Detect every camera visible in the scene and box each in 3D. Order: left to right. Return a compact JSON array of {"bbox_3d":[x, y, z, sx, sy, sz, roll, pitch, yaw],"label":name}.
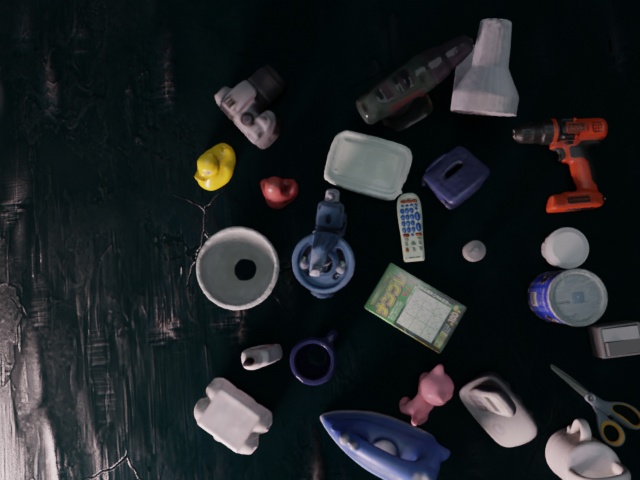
[{"bbox_3d":[-0.127,-0.285,1.178,0.137,0.101,0.143,-44,83,0],"label":"camera"}]

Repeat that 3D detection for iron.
[{"bbox_3d":[0.113,0.399,1.077,0.258,0.141,0.119,22,87,6],"label":"iron"}]

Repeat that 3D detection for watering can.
[{"bbox_3d":[0.484,0.413,1.019,0.101,0.194,0.173,-29,83,2],"label":"watering can"}]

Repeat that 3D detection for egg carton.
[{"bbox_3d":[-0.174,0.351,1.141,0.150,0.069,0.107,33,88,7],"label":"egg carton"}]

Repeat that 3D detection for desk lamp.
[{"bbox_3d":[0.310,-0.312,1.088,0.118,0.213,0.203,6,85,6],"label":"desk lamp"}]

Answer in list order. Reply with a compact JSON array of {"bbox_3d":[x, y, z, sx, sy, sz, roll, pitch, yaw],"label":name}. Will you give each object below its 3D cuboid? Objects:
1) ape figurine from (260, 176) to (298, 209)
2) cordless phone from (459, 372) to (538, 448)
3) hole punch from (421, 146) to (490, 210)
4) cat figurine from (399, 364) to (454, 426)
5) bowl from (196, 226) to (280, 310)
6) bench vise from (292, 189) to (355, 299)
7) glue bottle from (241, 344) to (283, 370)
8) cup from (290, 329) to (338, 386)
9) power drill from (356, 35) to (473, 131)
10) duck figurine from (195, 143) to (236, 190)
[{"bbox_3d":[-0.088,-0.104,1.163,0.077,0.092,0.076,29,88,7],"label":"ape figurine"},{"bbox_3d":[0.336,0.318,1.044,0.094,0.185,0.147,-43,83,0],"label":"cordless phone"},{"bbox_3d":[0.266,-0.126,1.137,0.108,0.091,0.101,-41,83,0],"label":"hole punch"},{"bbox_3d":[0.209,0.299,1.090,0.067,0.118,0.128,35,89,7],"label":"cat figurine"},{"bbox_3d":[-0.161,0.058,1.163,0.167,0.075,0.167,0,85,5],"label":"bowl"},{"bbox_3d":[-0.002,0.006,1.082,0.121,0.220,0.207,-11,84,4],"label":"bench vise"},{"bbox_3d":[-0.121,0.226,1.095,0.078,0.173,0.037,-13,84,4],"label":"glue bottle"},{"bbox_3d":[-0.001,0.222,1.125,0.091,0.095,0.118,35,89,7],"label":"cup"},{"bbox_3d":[0.177,-0.289,1.099,0.229,0.208,0.075,-31,83,1],"label":"power drill"},{"bbox_3d":[-0.222,-0.157,1.181,0.077,0.086,0.104,33,88,7],"label":"duck figurine"}]
